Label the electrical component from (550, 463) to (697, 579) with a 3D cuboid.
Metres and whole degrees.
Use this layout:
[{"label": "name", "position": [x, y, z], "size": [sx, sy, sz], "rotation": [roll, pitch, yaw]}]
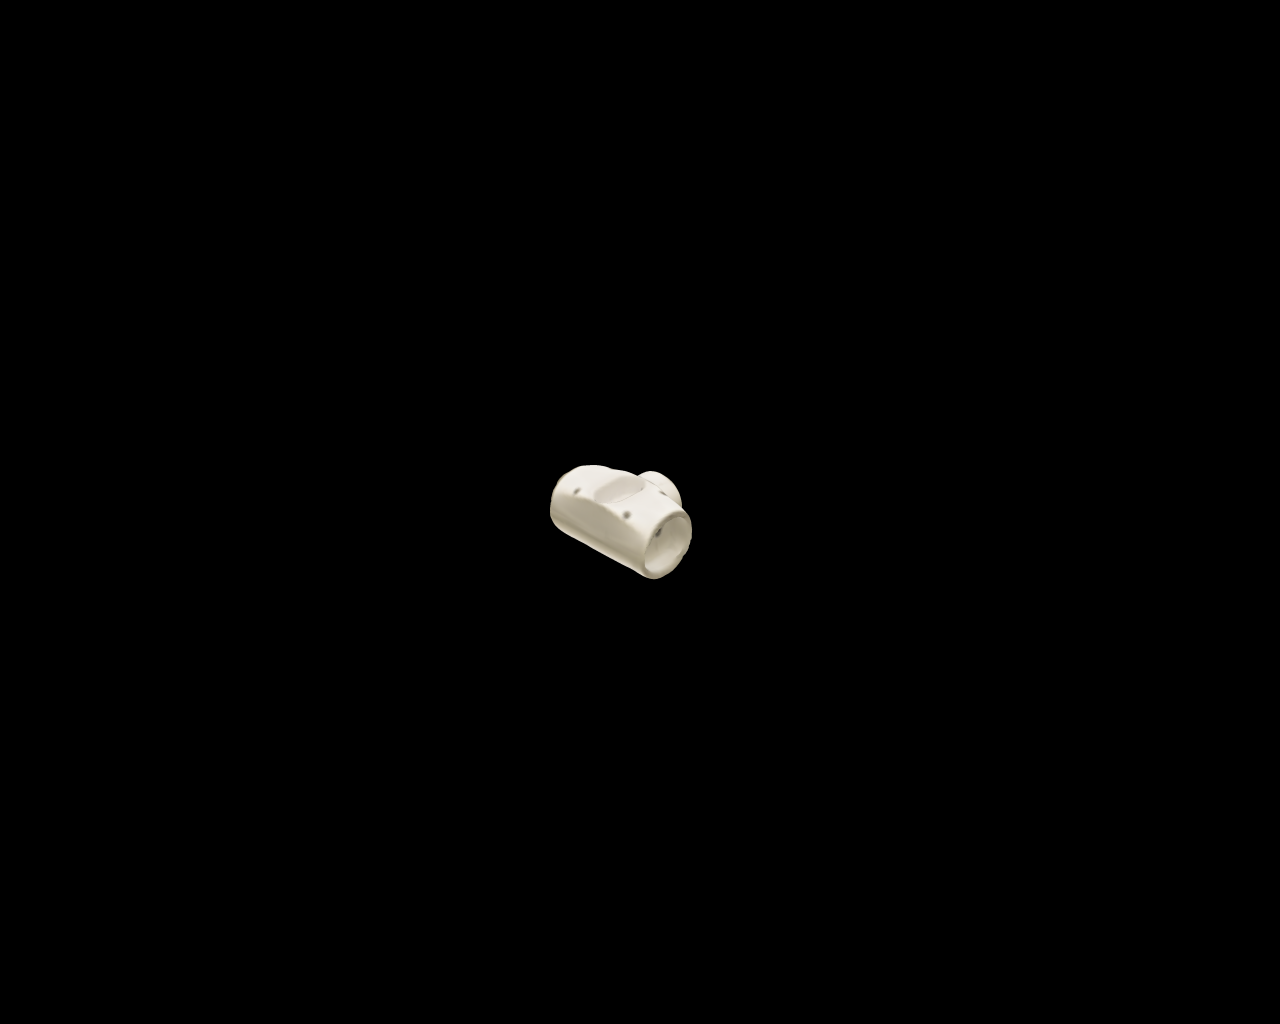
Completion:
[{"label": "electrical component", "position": [0.001, -0.003, 0.650], "size": [0.077, 0.043, 0.079], "rotation": [27, 42, 36]}]
